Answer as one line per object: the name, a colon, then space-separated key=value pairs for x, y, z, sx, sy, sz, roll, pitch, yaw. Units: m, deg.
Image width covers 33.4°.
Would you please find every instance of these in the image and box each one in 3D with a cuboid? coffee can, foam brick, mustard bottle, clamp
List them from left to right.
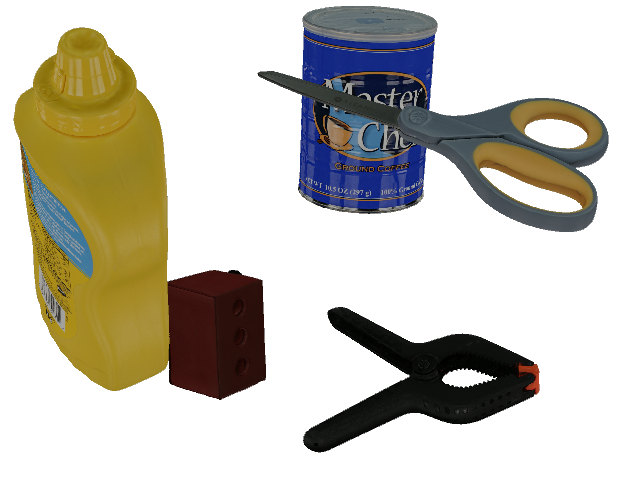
mustard bottle: x=-0.103 y=-0.018 z=0.486 sx=0.058 sy=0.096 sz=0.192 roll=-21 pitch=-32 yaw=-23
foam brick: x=-0.075 y=0.066 z=0.766 sx=0.051 sy=0.078 sz=0.052 roll=9 pitch=17 yaw=38
coffee can: x=0.035 y=-0.104 z=0.837 sx=0.103 sy=0.140 sz=0.103 roll=2 pitch=23 yaw=-1
clamp: x=0.088 y=0.131 z=0.960 sx=0.210 sy=0.036 sz=0.164 roll=4 pitch=45 yaw=17

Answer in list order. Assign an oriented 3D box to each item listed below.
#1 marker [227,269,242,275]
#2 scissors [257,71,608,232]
marker: x=-0.096 y=0.060 z=1.024 sx=0.020 sy=0.020 sz=0.121 roll=0 pitch=24 yaw=12
scissors: x=0.071 y=-0.071 z=0.591 sx=0.202 sy=0.016 sz=0.096 roll=34 pitch=57 yaw=23
